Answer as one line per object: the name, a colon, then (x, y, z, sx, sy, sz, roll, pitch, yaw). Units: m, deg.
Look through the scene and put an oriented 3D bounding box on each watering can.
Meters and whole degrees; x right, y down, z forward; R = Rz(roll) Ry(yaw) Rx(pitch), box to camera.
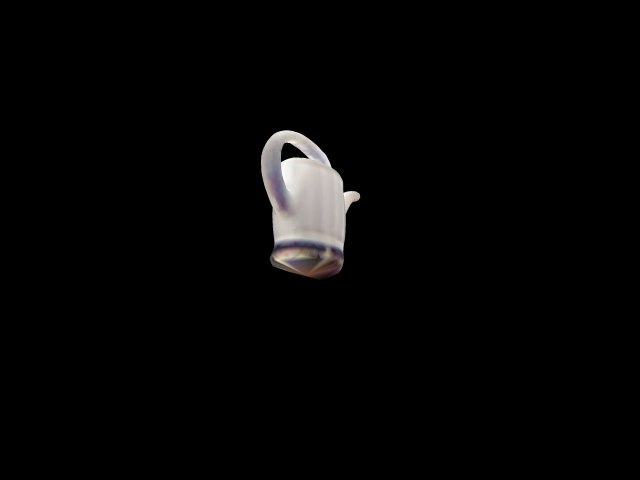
watering can: (0.003, -0.043, 0.850, 0.103, 0.227, 0.344, -8, -18, 25)
